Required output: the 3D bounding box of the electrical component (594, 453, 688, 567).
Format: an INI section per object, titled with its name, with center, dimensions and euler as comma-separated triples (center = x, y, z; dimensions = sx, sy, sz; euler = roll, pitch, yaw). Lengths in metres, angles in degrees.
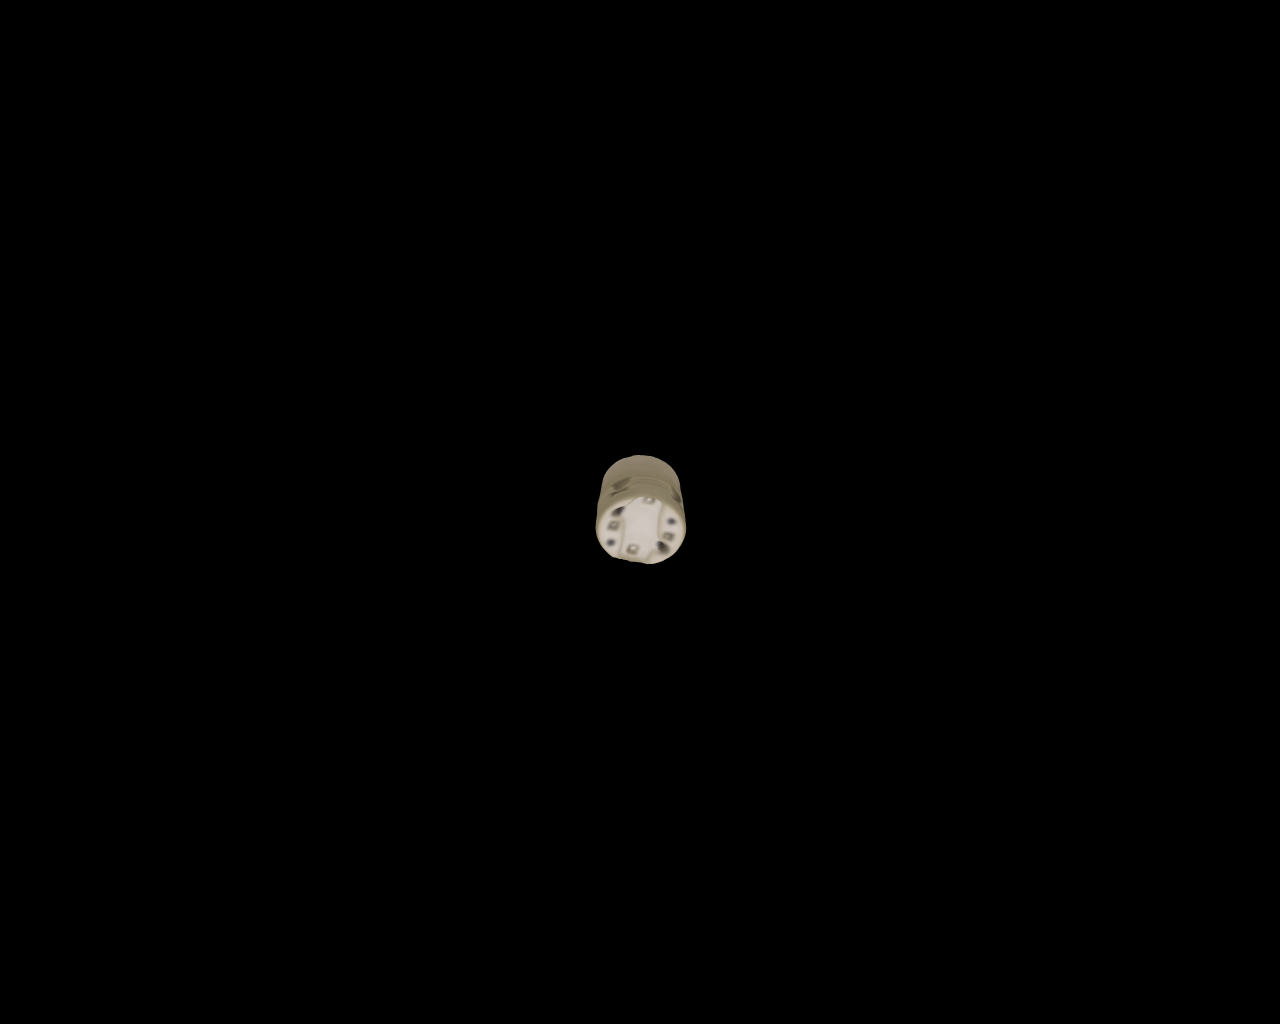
[electrical component]
center = 0.001, -0.003, 0.650
dimensions = 0.055, 0.055, 0.047
euler = 0, 40, 0
